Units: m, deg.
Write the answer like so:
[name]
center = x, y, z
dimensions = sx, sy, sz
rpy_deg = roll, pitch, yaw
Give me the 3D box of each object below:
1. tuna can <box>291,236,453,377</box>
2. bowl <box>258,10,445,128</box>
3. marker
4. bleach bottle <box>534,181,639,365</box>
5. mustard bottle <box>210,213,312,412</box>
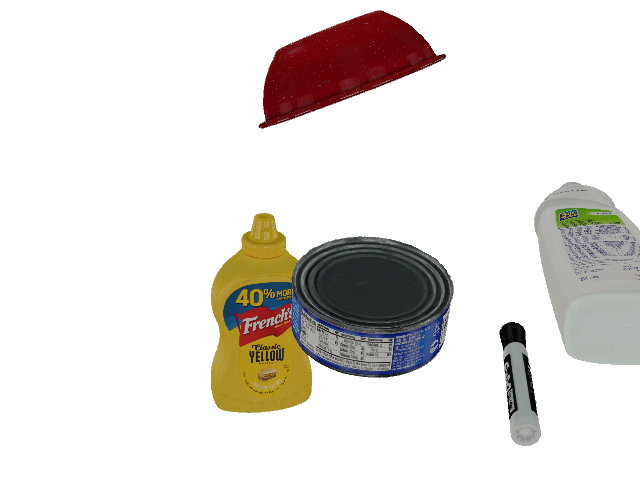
[tuna can]
center = 0.027, 0.035, 0.572
dimensions = 0.086, 0.034, 0.086
rpy_deg = 2, 33, -2
[bowl]
center = 0.016, -0.144, 0.862
dimensions = 0.162, 0.055, 0.162
rpy_deg = -21, 8, 3
[marker]
center = 0.136, 0.094, 0.730
dimensions = 0.020, 0.020, 0.121
rpy_deg = 0, 30, 6
[bleach bottle]
center = 0.242, 0.012, 0.920
dimensions = 0.102, 0.068, 0.250
rpy_deg = 0, 27, 5
[mustard bottle]
center = -0.054, 0.066, 1.001
dimensions = 0.096, 0.192, 0.058
rpy_deg = -3, 23, -12
